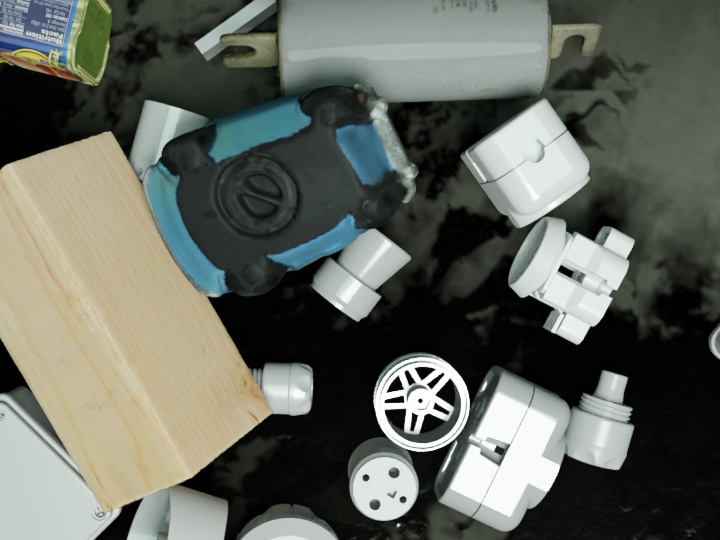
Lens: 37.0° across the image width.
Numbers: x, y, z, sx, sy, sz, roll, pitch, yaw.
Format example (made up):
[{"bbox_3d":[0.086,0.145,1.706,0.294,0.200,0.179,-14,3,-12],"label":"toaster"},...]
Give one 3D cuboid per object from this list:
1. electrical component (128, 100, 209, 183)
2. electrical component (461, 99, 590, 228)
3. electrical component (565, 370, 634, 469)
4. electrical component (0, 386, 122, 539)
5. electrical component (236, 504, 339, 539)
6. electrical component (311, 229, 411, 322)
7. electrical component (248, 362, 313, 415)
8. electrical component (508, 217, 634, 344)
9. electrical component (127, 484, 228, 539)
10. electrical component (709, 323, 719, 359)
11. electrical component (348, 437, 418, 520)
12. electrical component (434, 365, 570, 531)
[{"bbox_3d":[-0.130,-0.065,0.702,0.043,0.043,0.081,16,92,-2],"label":"electrical component"},{"bbox_3d":[0.106,-0.066,0.684,0.054,0.095,0.059,-35,93,0],"label":"electrical component"},{"bbox_3d":[0.162,0.099,0.719,0.043,0.043,0.062,16,90,-2],"label":"electrical component"},{"bbox_3d":[-0.227,0.151,0.702,0.109,0.056,0.108,-45,93,0],"label":"electrical component"},{"bbox_3d":[-0.048,0.197,0.710,0.080,0.051,0.080,0,94,-5],"label":"electrical component"},{"bbox_3d":[0.000,0.000,0.709,0.045,0.045,0.055,37,91,-3],"label":"electrical component"},{"bbox_3d":[-0.063,0.078,0.715,0.061,0.035,0.035,2,92,1],"label":"electrical component"},{"bbox_3d":[0.135,0.001,0.707,0.057,0.058,0.078,28,91,-6],"label":"electrical component"},{"bbox_3d":[-0.120,0.187,0.689,0.064,0.099,0.099,13,92,-8],"label":"electrical component"},{"bbox_3d":[0.298,0.033,0.713,0.078,0.057,0.113,40,91,-3],"label":"electrical component"},{"bbox_3d":[0.015,0.137,0.710,0.045,0.055,0.045,0,92,-2],"label":"electrical component"},{"bbox_3d":[0.097,0.119,0.712,0.059,0.053,0.095,26,92,-3],"label":"electrical component"}]
